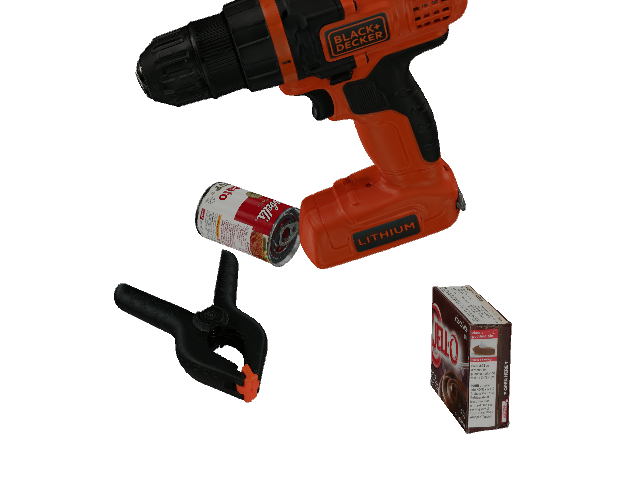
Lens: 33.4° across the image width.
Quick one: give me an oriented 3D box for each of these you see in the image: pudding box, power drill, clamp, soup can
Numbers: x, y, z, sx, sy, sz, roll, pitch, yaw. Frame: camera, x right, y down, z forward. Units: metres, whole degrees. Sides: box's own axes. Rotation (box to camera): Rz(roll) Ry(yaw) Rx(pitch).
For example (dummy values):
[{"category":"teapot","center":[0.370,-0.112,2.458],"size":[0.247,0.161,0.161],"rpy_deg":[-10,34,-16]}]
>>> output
[{"category":"pudding box","center":[0.120,0.093,0.864],"size":[0.039,0.090,0.113],"rpy_deg":[-4,13,-10]},{"category":"power drill","center":[0.004,-0.068,0.622],"size":[0.184,0.057,0.187],"rpy_deg":[-17,-44,0]},{"category":"clamp","center":[-0.092,0.071,0.944],"size":[0.120,0.039,0.172],"rpy_deg":[-30,53,-25]},{"category":"soup can","center":[-0.078,-0.019,1.175],"size":[0.102,0.068,0.068],"rpy_deg":[20,9,27]}]
